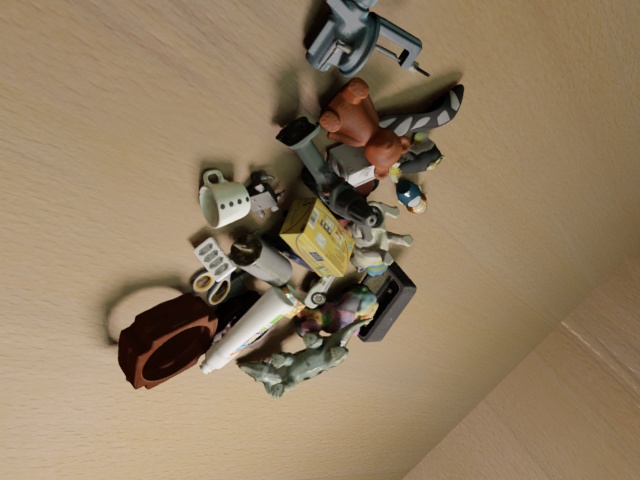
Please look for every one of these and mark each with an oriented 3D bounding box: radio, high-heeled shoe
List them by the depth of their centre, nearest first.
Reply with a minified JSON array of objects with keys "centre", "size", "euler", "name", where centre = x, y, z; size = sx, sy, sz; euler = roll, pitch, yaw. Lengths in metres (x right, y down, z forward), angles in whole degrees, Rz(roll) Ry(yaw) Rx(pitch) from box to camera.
[{"centre":[0.215,-0.294,1.206],"size":[0.145,0.086,0.248],"euler":[42,78,-22],"name":"high-heeled shoe"},{"centre":[0.169,0.180,1.554],"size":[0.073,0.131,0.229],"euler":[7,123,-45],"name":"radio"}]

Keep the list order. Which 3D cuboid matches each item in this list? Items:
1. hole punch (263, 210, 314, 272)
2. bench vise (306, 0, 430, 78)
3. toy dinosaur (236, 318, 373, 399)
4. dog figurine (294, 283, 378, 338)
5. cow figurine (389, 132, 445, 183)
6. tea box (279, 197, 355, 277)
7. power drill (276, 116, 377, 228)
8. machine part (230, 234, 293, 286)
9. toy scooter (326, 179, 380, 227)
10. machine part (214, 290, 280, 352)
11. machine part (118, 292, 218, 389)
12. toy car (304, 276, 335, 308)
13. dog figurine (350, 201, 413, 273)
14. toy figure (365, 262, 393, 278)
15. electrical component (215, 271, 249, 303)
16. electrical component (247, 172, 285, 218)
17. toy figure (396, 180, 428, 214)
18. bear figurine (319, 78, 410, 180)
[{"centre":[-0.049,0.004,1.223],"size":[0.092,0.116,0.142],"euler":[-51,142,1],"name":"hole punch"},{"centre":[0.095,-0.373,0.949],"size":[0.240,0.129,0.223],"euler":[18,123,-28],"name":"bench vise"},{"centre":[-0.024,0.318,1.447],"size":[0.405,0.131,0.192],"euler":[-24,169,5],"name":"toy dinosaur"},{"centre":[0.030,0.197,1.476],"size":[0.219,0.109,0.191],"euler":[7,128,-40],"name":"dog figurine"},{"centre":[0.205,-0.182,1.260],"size":[0.167,0.098,0.068],"euler":[-26,146,-18],"name":"cow figurine"},{"centre":[-0.002,-0.003,1.150],"size":[0.169,0.068,0.098],"euler":[50,51,-40],"name":"tea box"},{"centre":[0.012,-0.136,1.059],"size":[0.086,0.232,0.207],"euler":[-44,126,-3],"name":"power drill"},{"centre":[-0.128,0.048,1.203],"size":[0.079,0.079,0.243],"euler":[-43,152,3],"name":"machine part"},{"centre":[0.054,-0.099,1.237],"size":[0.135,0.075,0.183],"euler":[-8,136,-34],"name":"toy scooter"},{"centre":[-0.191,0.203,1.340],"size":[0.179,0.056,0.179],"euler":[-21,138,-21],"name":"machine part"},{"centre":[-0.335,0.220,1.181],"size":[0.201,0.087,0.201],"euler":[-25,148,-39],"name":"machine part"},{"centre":[0.020,0.090,1.389],"size":[0.201,0.056,0.073],"euler":[-61,-178,23],"name":"toy car"},{"centre":[0.100,-0.011,1.263],"size":[0.121,0.172,0.191],"euler":[-27,-175,-28],"name":"dog figurine"},{"centre":[0.147,0.035,1.429],"size":[0.082,0.089,0.179],"euler":[-33,139,-19],"name":"toy figure"},{"centre":[-0.201,0.108,1.265],"size":[0.094,0.021,0.063],"euler":[-35,141,-8],"name":"electrical component"},{"centre":[-0.119,-0.094,1.123],"size":[0.078,0.045,0.102],"euler":[-19,143,19],"name":"electrical component"},{"centre":[0.244,-0.104,1.404],"size":[0.064,0.058,0.154],"euler":[-11,154,27],"name":"toy figure"},{"centre":[0.094,-0.212,1.064],"size":[0.196,0.132,0.120],"euler":[43,94,-11],"name":"bear figurine"}]
